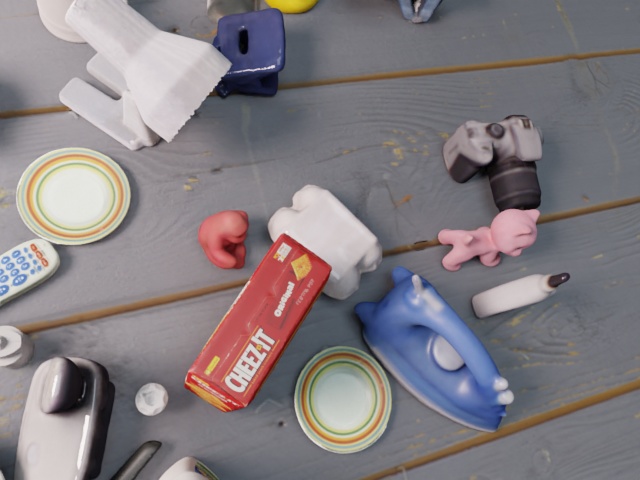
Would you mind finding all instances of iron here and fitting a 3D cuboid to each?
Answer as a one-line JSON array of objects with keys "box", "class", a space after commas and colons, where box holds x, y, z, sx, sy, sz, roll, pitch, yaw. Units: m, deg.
[{"box": [0.171, 0.147, 0.733, 0.119, 0.141, 0.258, -42, 87, -23], "class": "iron"}]

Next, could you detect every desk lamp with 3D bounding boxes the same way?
[{"box": [-0.218, -0.193, 0.690, 0.203, 0.213, 0.118, 33, 67, -4], "class": "desk lamp"}]

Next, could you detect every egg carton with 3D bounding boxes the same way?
[{"box": [0.007, 0.003, 0.770, 0.150, 0.069, 0.107, 43, 67, 1], "class": "egg carton"}]

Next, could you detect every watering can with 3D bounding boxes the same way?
[{"box": [-0.309, -0.345, 0.722, 0.173, 0.194, 0.101, 27, 68, -6], "class": "watering can"}]

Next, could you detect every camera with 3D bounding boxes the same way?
[{"box": [0.279, -0.112, 0.867, 0.143, 0.100, 0.137, -4, 74, -17], "class": "camera"}]

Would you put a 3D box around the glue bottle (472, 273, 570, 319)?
[{"box": [0.278, 0.069, 0.770, 0.078, 0.173, 0.037, -12, 76, -19], "class": "glue bottle"}]

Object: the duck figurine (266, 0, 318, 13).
[{"box": [-0.037, -0.404, 0.877, 0.105, 0.086, 0.077, -24, 81, -21], "class": "duck figurine"}]

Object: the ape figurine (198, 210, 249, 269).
[{"box": [-0.115, -0.009, 0.727, 0.076, 0.092, 0.078, 36, 67, -2], "class": "ape figurine"}]

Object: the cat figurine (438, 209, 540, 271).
[{"box": [0.249, -0.005, 0.816, 0.128, 0.117, 0.067, -8, 75, -18], "class": "cat figurine"}]

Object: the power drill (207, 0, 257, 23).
[{"box": [-0.109, -0.395, 0.787, 0.076, 0.208, 0.229, 3, 72, -14], "class": "power drill"}]

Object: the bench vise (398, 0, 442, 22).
[{"box": [0.143, -0.449, 0.869, 0.208, 0.219, 0.121, -1, 73, -16], "class": "bench vise"}]

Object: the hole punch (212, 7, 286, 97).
[{"box": [-0.102, -0.268, 0.813, 0.101, 0.091, 0.108, 1, 73, -15], "class": "hole punch"}]

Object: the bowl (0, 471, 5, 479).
[{"box": [-0.392, 0.278, 0.568, 0.168, 0.074, 0.167, 5, 72, -14], "class": "bowl"}]

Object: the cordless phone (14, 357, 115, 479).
[{"box": [-0.265, 0.187, 0.572, 0.094, 0.185, 0.147, 5, 72, -14], "class": "cordless phone"}]
